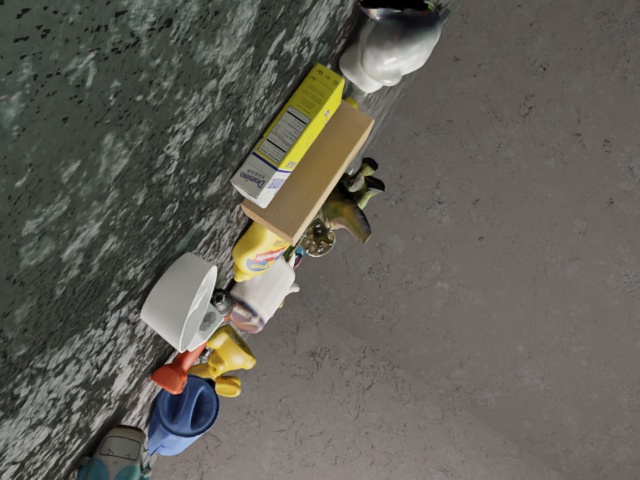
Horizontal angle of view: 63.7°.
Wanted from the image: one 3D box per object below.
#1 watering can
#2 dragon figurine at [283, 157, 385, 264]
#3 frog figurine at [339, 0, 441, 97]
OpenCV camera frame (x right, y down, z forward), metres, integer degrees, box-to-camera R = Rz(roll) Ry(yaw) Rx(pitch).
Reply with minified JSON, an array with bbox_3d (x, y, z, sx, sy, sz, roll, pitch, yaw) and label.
[{"bbox_3d":[-0.119,0.115,1.182,0.228,0.104,0.340,-57,159,-23],"label":"watering can"},{"bbox_3d":[0.003,-0.049,0.969,0.238,0.121,0.420,-55,-161,29],"label":"dragon figurine"},{"bbox_3d":[0.089,-0.251,0.695,0.155,0.122,0.141,103,-2,-48],"label":"frog figurine"}]
